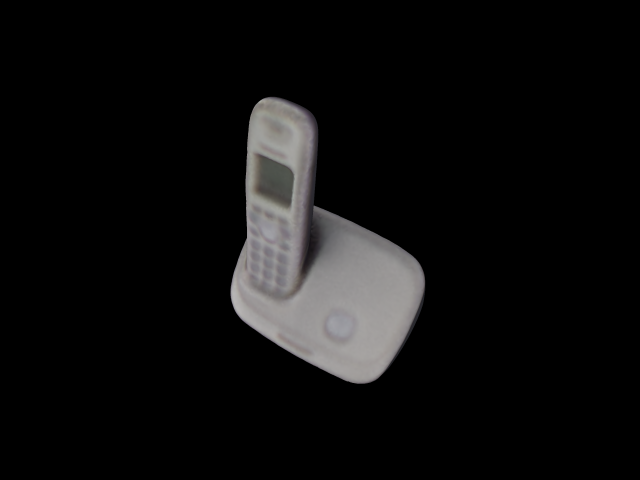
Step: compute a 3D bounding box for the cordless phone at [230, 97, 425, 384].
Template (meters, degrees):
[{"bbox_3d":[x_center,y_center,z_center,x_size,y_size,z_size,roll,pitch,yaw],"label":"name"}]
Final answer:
[{"bbox_3d":[0.004,0.001,0.400,0.147,0.185,0.094,24,50,22],"label":"cordless phone"}]
